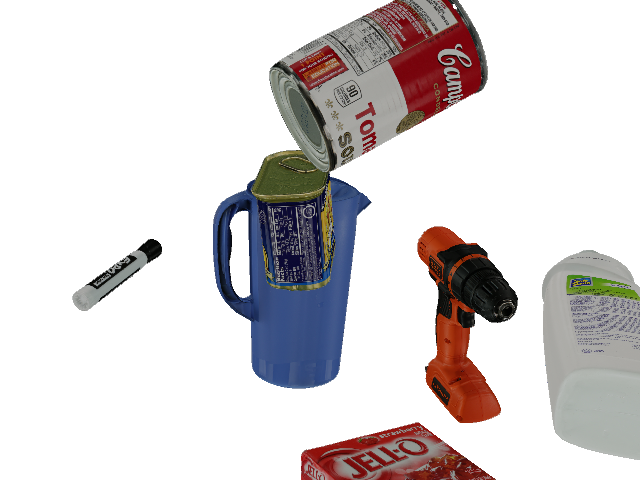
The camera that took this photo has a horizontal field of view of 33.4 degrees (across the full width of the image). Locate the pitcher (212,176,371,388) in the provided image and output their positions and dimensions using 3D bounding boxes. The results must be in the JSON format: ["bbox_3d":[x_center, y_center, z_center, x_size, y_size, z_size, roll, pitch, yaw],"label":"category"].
[{"bbox_3d":[-0.035,0.048,1.267,0.149,0.243,0.144,11,18,23],"label":"pitcher"}]

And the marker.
[{"bbox_3d":[-0.182,0.029,0.976,0.020,0.020,0.121,0,24,28],"label":"marker"}]

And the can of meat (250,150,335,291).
[{"bbox_3d":[-0.018,-0.017,0.862,0.057,0.084,0.102,-2,24,7],"label":"can of meat"}]

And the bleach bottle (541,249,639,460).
[{"bbox_3d":[0.222,0.069,0.817,0.102,0.068,0.250,9,24,6],"label":"bleach bottle"}]

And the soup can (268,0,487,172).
[{"bbox_3d":[0.031,-0.090,0.590,0.102,0.068,0.068,-29,6,-12],"label":"soup can"}]

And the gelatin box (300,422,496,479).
[{"bbox_3d":[0.043,0.139,0.611,0.089,0.030,0.073,-6,22,-33],"label":"gelatin box"}]

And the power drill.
[{"bbox_3d":[0.157,0.095,1.131,0.057,0.188,0.184,-8,24,-13],"label":"power drill"}]
